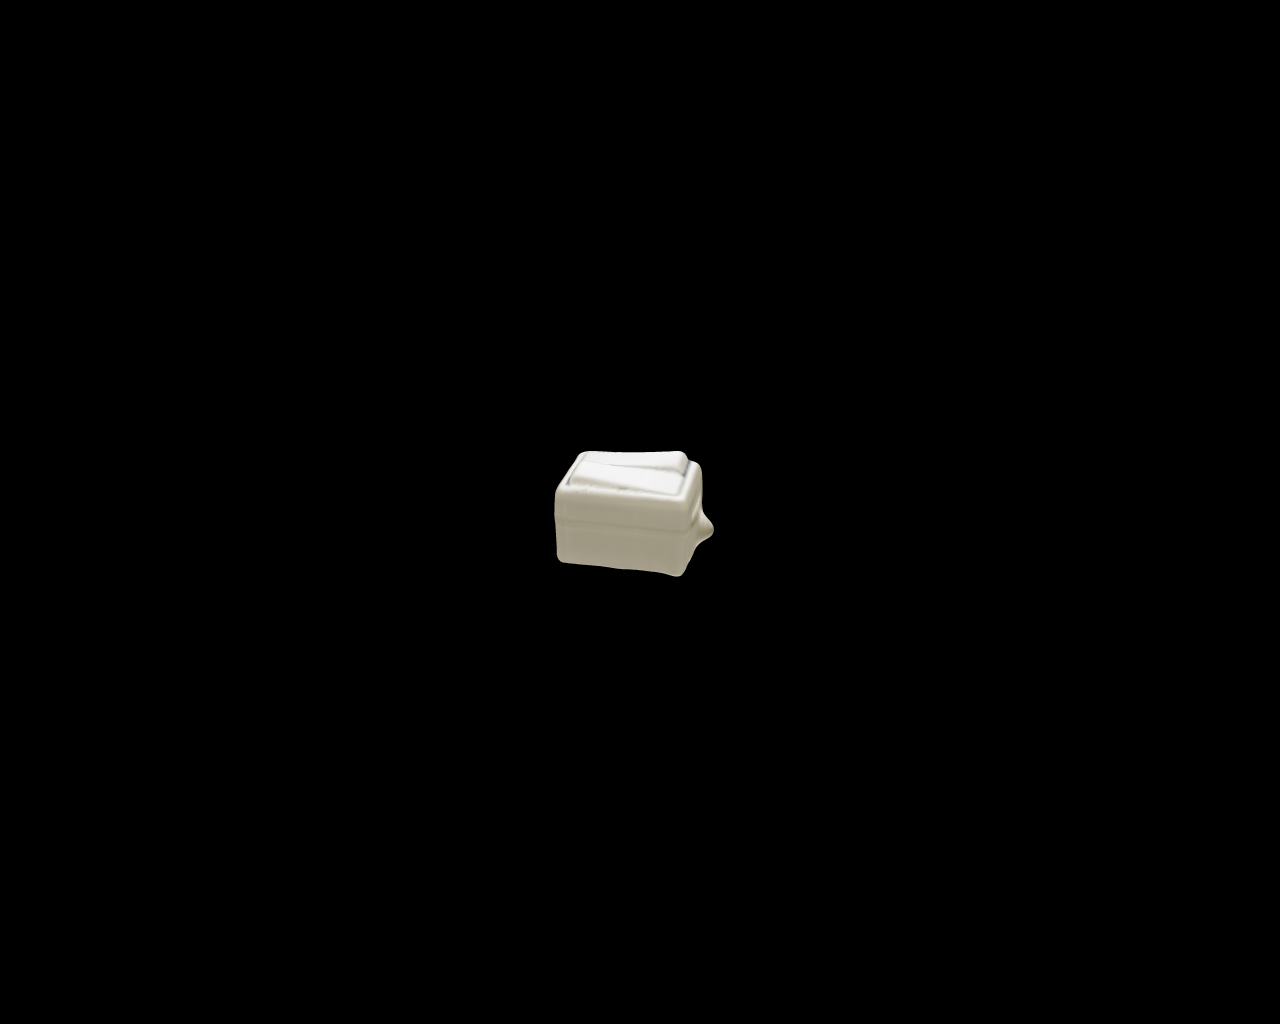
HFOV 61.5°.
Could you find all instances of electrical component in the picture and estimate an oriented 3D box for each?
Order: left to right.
[{"bbox_3d":[0.001,-0.003,0.650,0.096,0.061,0.062,6,28,12],"label":"electrical component"}]
